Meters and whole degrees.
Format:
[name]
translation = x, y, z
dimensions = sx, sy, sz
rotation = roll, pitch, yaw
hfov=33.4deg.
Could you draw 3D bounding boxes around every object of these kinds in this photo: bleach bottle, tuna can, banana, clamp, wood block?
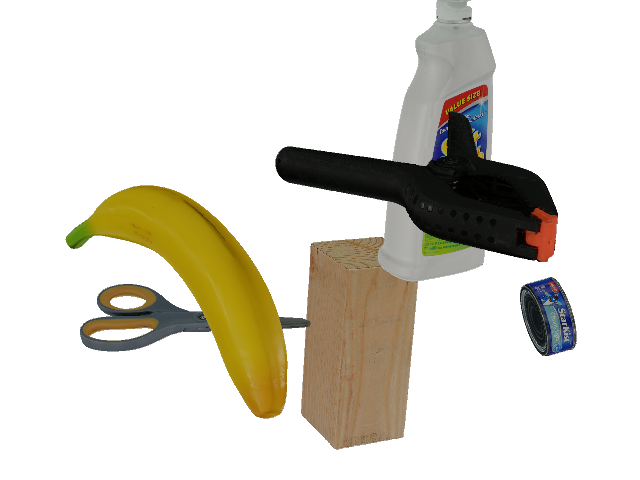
[bleach bottle]
translation = 0.108, -0.093, 0.973
dimensions = 0.102, 0.251, 0.068
rotation = -10, 24, -25
[tuna can]
translation = 0.256, 0.086, 1.204
dimensions = 0.033, 0.086, 0.086
rotation = -15, 1, -5
[banana]
translation = -0.072, 0.019, 0.602
dimensions = 0.037, 0.070, 0.198
rotation = 5, 25, -48
[clamp]
translation = 0.075, -0.037, 0.717
dimensions = 0.164, 0.036, 0.210
rotation = -12, 28, -21
[wood block]
translation = 0.041, 0.109, 1.163
dimensions = 0.090, 0.206, 0.091
rotation = -5, 20, -25

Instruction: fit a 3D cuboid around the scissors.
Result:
[scissors]
translation = -0.118, 0.064, 0.973
dimensions = 0.201, 0.016, 0.096
rotation = -8, 35, -14
